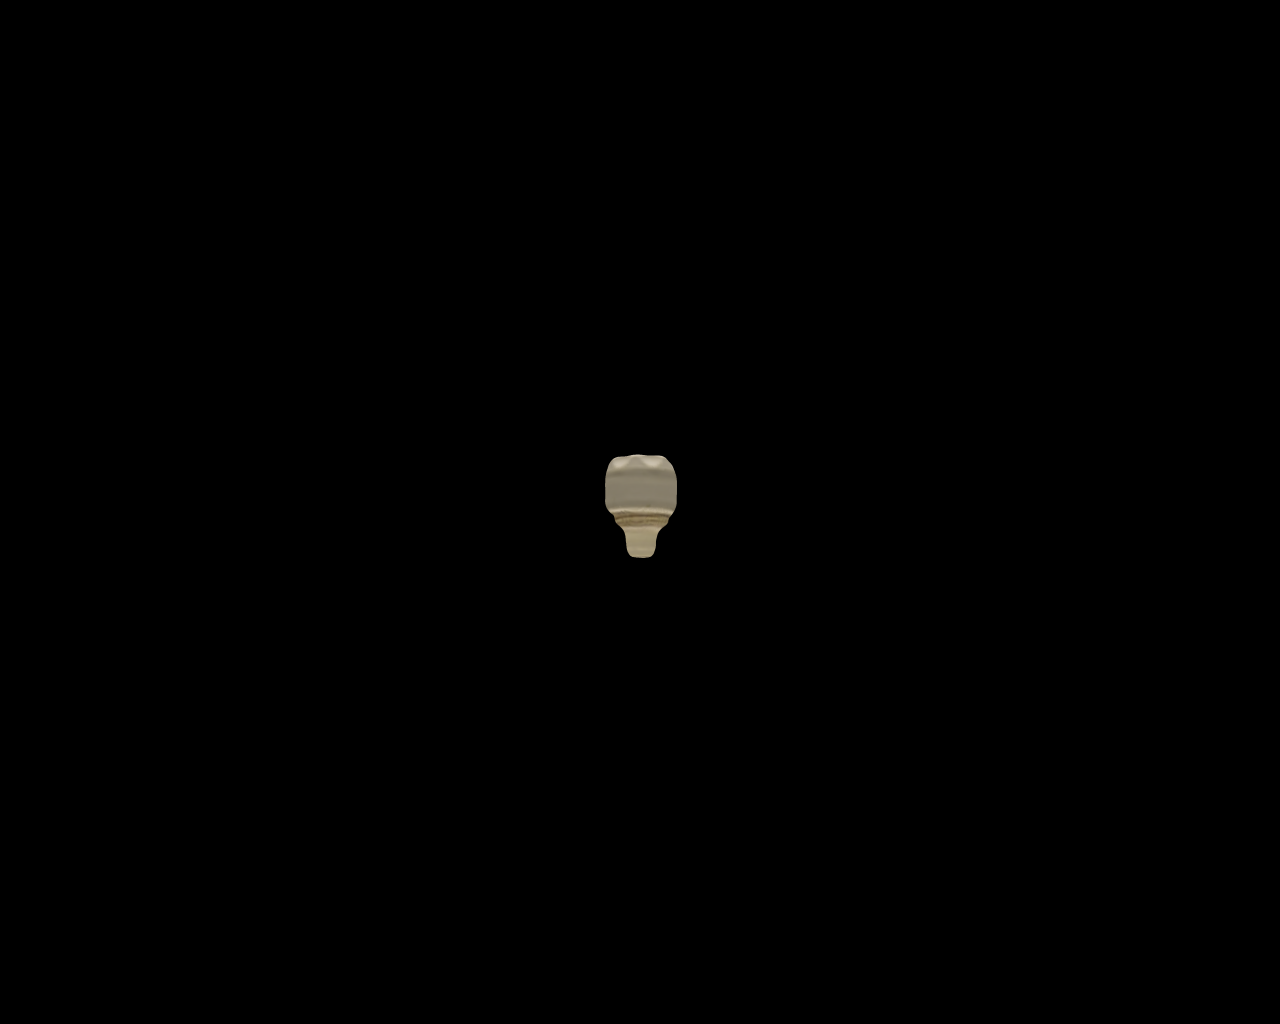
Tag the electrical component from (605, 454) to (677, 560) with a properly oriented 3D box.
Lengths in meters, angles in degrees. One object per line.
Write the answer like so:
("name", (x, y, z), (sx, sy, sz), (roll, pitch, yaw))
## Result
("electrical component", (0.001, -0.003, 0.650), (0.043, 0.062, 0.043), (0, -7, 0))
